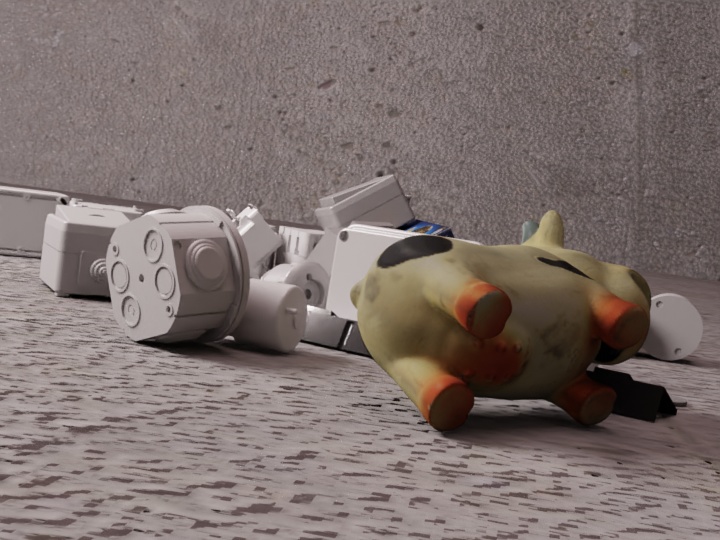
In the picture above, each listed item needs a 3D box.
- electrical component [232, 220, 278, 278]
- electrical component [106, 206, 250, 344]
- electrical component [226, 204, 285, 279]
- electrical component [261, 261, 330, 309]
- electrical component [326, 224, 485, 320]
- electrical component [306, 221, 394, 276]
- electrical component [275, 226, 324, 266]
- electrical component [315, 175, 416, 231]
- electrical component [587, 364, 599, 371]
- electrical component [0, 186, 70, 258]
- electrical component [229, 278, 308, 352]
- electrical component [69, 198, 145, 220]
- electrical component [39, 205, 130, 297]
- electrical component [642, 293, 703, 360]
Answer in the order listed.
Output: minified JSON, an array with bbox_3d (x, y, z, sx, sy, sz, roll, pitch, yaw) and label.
[{"bbox_3d":[-0.114,-0.019,1.079,0.050,0.055,0.089,8,4,1],"label":"electrical component"},{"bbox_3d":[-0.105,0.003,0.617,0.080,0.080,0.051,11,11,43],"label":"electrical component"},{"bbox_3d":[-0.108,-0.023,0.995,0.081,0.064,0.042,50,-9,-17],"label":"electrical component"},{"bbox_3d":[-0.054,0.017,0.778,0.062,0.048,0.048,2,-1,45],"label":"electrical component"},{"bbox_3d":[0.038,0.014,0.732,0.113,0.078,0.057,10,2,32],"label":"electrical component"},{"bbox_3d":[0.000,0.000,0.916,0.063,0.078,0.121,38,11,11],"label":"electrical component"},{"bbox_3d":[-0.049,-0.011,1.078,0.050,0.055,0.089,6,4,-21],"label":"electrical component"},{"bbox_3d":[0.009,-0.064,1.123,0.096,0.061,0.062,-29,9,-15],"label":"electrical component"},{"bbox_3d":[0.142,0.038,0.702,0.035,0.061,0.035,7,4,-1],"label":"electrical component"},{"bbox_3d":[-0.320,-0.046,1.028,0.096,0.061,0.061,6,4,-27],"label":"electrical component"},{"bbox_3d":[-0.068,0.025,0.649,0.078,0.040,0.040,9,4,23],"label":"electrical component"},{"bbox_3d":[-0.230,-0.029,0.961,0.062,0.061,0.096,6,4,-17],"label":"electrical component"},{"bbox_3d":[-0.197,-0.013,0.797,0.062,0.061,0.096,6,4,-25],"label":"electrical component"},{"bbox_3d":[0.204,0.039,0.865,0.138,0.052,0.074,9,4,16],"label":"electrical component"}]
